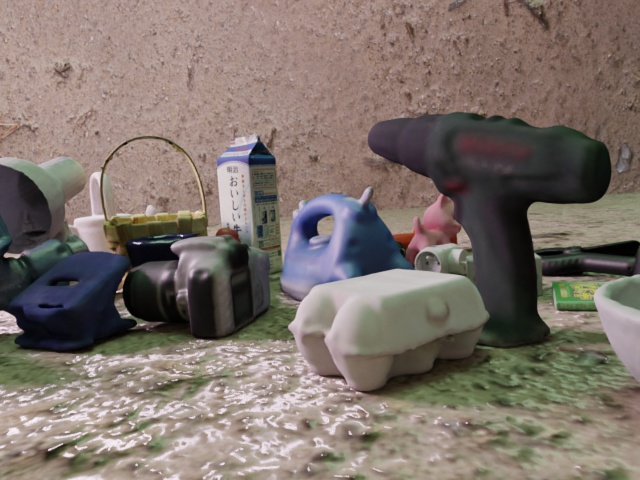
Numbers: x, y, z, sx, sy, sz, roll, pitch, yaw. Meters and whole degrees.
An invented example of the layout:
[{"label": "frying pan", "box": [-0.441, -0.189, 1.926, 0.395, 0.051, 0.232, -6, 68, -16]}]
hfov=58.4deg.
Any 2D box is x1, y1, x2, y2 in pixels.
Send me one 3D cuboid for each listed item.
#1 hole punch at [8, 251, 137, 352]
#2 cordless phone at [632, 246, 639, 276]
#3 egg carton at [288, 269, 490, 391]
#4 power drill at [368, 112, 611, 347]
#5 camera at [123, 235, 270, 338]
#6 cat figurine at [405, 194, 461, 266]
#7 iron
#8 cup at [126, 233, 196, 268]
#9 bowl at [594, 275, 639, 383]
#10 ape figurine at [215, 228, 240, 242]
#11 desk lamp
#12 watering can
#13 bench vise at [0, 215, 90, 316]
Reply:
[{"label": "hole punch", "box": [-0.263, 0.062, 0.611, 0.108, 0.091, 0.101, -1, 7, 25]}, {"label": "cordless phone", "box": [0.328, -0.013, 0.480, 0.148, 0.185, 0.093, -9, 8, -39]}, {"label": "egg carton", "box": [0.057, 0.066, 0.460, 0.151, 0.069, 0.107, -8, 7, -37]}, {"label": "power drill", "box": [0.141, -0.016, 0.526, 0.228, 0.208, 0.076, 1, 8, 42]}, {"label": "camera", "box": [-0.140, 0.045, 0.650, 0.136, 0.101, 0.143, -2, 6, 16]}, {"label": "cat figurine", "box": [0.194, -0.019, 0.964, 0.067, 0.118, 0.128, 2, 8, 44]}, {"label": "iron", "box": [0.007, 0.003, 0.762, 0.119, 0.141, 0.257, -8, 7, -30]}, {"label": "cup", "box": [-0.197, 0.041, 0.762, 0.091, 0.095, 0.118, -1, 6, 24]}, {"label": "bowl", "box": [0.243, 0.065, 0.317, 0.167, 0.075, 0.167, -4, 6, 1]}, {"label": "ape figurine", "box": [-0.138, 0.027, 0.869, 0.076, 0.092, 0.077, -7, 7, -24]}, {"label": "desk lamp", "box": [-0.378, -0.010, 0.798, 0.118, 0.213, 0.203, -3, 6, 7]}, {"label": "watering can", "box": [-0.369, -0.023, 1.007, 0.100, 0.194, 0.173, 0, 7, 36]}, {"label": "bench vise", "box": [-0.391, 0.000, 0.673, 0.121, 0.220, 0.208, 0, 7, 31]}]
